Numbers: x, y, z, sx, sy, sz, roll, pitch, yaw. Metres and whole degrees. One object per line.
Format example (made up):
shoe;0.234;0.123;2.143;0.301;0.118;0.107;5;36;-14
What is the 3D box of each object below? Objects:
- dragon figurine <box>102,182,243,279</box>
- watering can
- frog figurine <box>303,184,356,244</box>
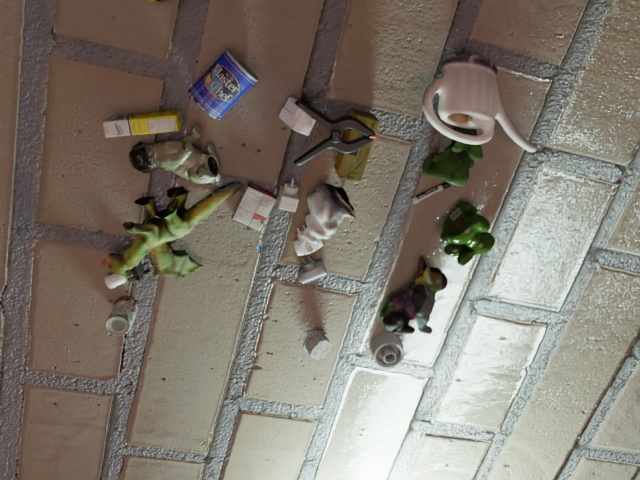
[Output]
dragon figurine;-0.387;-0.005;1.399;0.412;0.237;0.124;-16;36;-14
watering can;0.411;-0.344;1.308;0.347;0.226;0.103;9;-10;-21
frog figurine;0.004;-0.070;1.400;0.158;0.139;0.122;-36;-23;15
